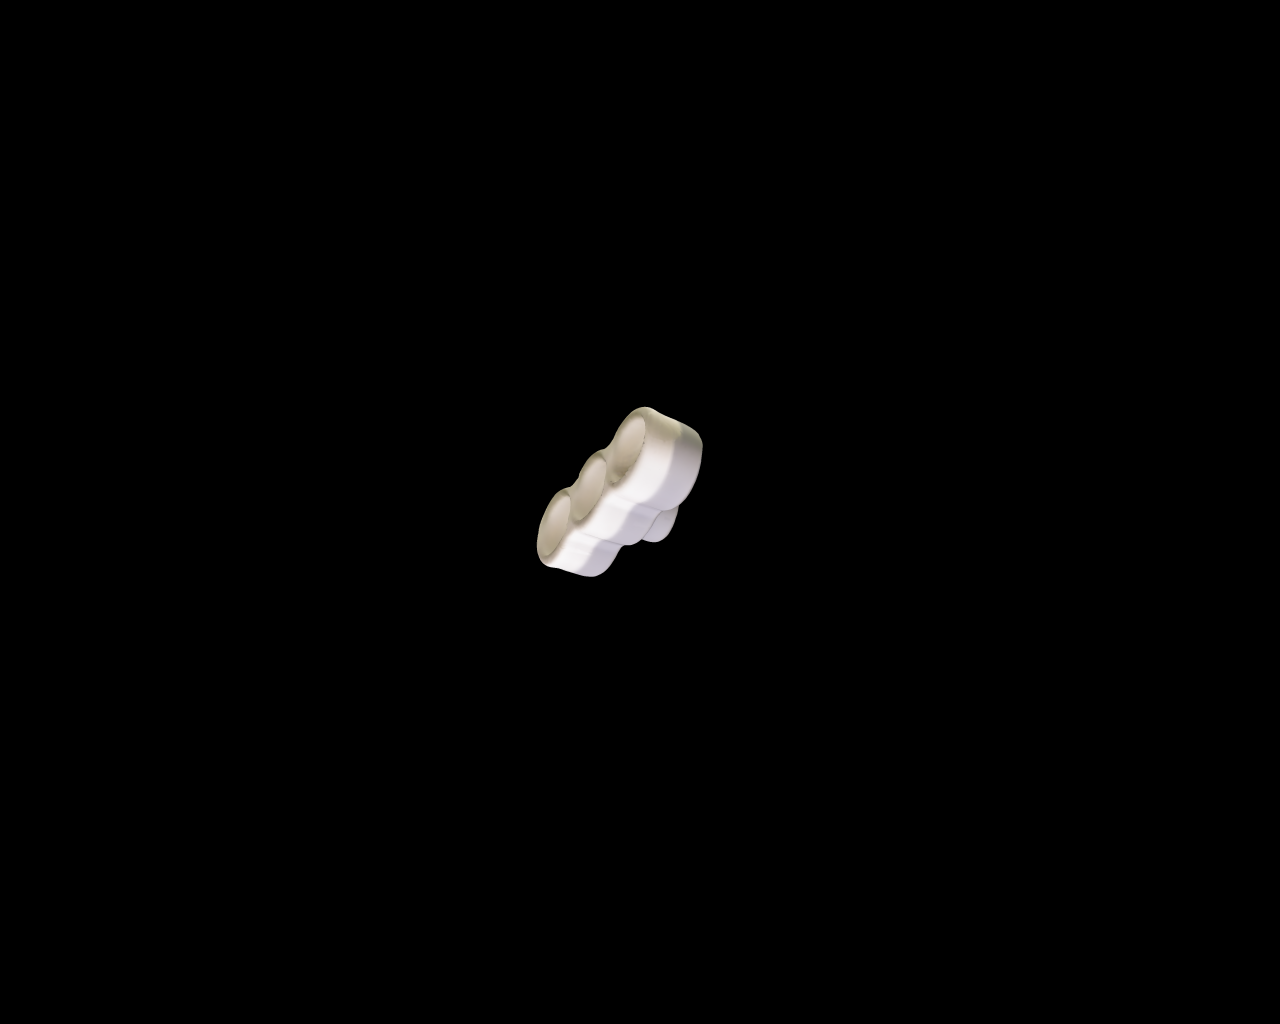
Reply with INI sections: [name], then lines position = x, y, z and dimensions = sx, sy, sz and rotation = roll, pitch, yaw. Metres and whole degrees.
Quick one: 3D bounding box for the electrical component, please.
[electrical component]
position = 0.001, -0.003, 0.650
dimensions = 0.074, 0.052, 0.138
rotation = 20, -40, -25
